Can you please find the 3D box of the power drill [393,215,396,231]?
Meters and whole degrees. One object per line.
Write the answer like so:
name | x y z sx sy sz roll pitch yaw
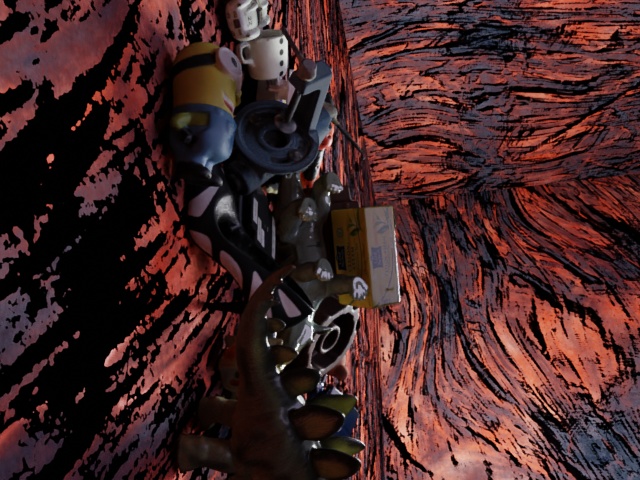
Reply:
power drill | 0.059 0.000 1.208 0.086 0.207 0.231 -116 -146 -81

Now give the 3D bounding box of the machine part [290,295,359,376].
machine part | 0.007 0.196 1.093 0.179 0.056 0.179 -33 138 -36

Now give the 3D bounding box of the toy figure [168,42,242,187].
toy figure | -0.144 -0.156 0.652 0.082 0.089 0.180 137 -39 -72

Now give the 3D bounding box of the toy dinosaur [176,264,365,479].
toy dinosaur | -0.052 0.225 0.617 0.105 0.199 0.470 -86 167 -55

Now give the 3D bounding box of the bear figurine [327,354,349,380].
bear figurine | 0.033 0.216 1.235 0.132 0.120 0.195 0 81 -54

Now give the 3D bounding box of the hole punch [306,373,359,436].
hole punch | 0.014 0.363 1.088 0.142 0.092 0.115 -55 148 -28

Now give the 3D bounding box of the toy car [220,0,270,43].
toy car | -0.125 -0.401 0.942 0.202 0.056 0.073 -79 160 -56

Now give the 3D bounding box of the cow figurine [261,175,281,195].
cow figurine | -0.101 -0.137 0.914 0.167 0.068 0.098 41 51 -73

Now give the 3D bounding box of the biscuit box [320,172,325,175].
biscuit box | 0.007 -0.096 1.324 0.203 0.059 0.062 -110 -174 -56

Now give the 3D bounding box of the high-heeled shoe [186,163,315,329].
high-heeled shoe | -0.087 -0.006 0.692 0.086 0.145 0.248 -22 107 -80

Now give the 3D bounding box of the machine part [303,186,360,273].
machine part | -0.002 -0.003 1.054 0.202 0.087 0.200 1 -83 60

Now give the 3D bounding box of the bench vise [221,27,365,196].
bench vise | -0.031 -0.162 0.736 0.129 0.224 0.240 53 -30 13

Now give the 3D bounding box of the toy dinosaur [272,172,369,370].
toy dinosaur | -0.037 0.013 0.920 0.131 0.192 0.405 7 68 -41

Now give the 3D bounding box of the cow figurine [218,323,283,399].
cow figurine | -0.085 0.200 0.760 0.194 0.086 0.127 65 28 -53

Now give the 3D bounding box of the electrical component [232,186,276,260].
electrical component | -0.110 -0.020 0.816 0.134 0.058 0.115 64 21 -62

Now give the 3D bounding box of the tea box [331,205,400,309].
tea box | 0.078 0.027 0.926 0.098 0.068 0.169 -4 -86 56
